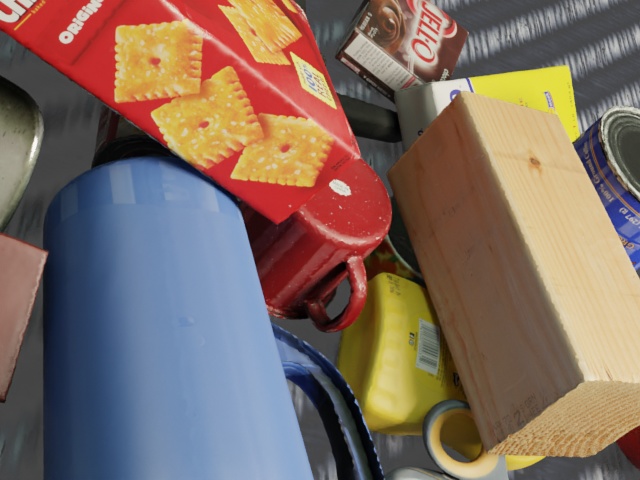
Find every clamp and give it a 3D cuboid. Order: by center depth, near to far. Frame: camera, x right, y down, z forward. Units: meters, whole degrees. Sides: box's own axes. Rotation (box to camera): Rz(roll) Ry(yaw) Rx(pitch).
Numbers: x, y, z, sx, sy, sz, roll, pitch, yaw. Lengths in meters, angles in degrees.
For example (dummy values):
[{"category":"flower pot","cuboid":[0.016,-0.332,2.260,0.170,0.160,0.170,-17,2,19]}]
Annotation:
[{"category":"clamp","cuboid":[-0.020,-0.113,0.741,0.164,0.036,0.209,57,36,-5]}]

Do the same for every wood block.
[{"category":"wood block","cuboid":[0.127,0.020,0.655,0.090,0.090,0.206,9,49,-33]}]

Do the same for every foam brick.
[{"category":"foam brick","cuboid":[-0.171,0.035,0.519,0.051,0.053,0.078,19,76,-23]}]

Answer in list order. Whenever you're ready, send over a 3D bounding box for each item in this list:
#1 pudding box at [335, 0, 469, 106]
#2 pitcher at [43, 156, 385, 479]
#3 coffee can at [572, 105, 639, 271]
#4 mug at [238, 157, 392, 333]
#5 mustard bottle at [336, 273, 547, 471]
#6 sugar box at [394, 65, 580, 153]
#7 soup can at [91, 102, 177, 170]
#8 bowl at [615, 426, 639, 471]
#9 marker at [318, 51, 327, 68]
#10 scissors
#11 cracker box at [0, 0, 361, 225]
[{"category":"pudding box","cuboid":[0.069,-0.162,0.877,0.090,0.039,0.113,36,44,-10]},{"category":"pitcher","cuboid":[-0.065,0.081,0.529,0.149,0.145,0.243,49,22,-53]},{"category":"coffee can","cuboid":[0.198,-0.016,0.784,0.102,0.141,0.103,20,48,-23]},{"category":"mug","cuboid":[-0.004,0.001,0.666,0.093,0.082,0.117,-2,59,-37]},{"category":"mustard bottle","cuboid":[0.105,0.096,0.688,0.191,0.058,0.096,22,55,-21]},{"category":"sugar box","cuboid":[0.138,-0.084,0.840,0.175,0.048,0.093,-16,96,-44]},{"category":"soup can","cuboid":[-0.102,-0.076,0.665,0.068,0.069,0.102,20,47,-23]},{"category":"bowl","cuboid":[0.232,0.110,0.749,0.162,0.055,0.162,47,25,-31]},{"category":"marker","cuboid":[-0.022,-0.106,0.782,0.020,0.020,0.121,37,43,-7]},{"category":"scissors","cuboid":[0.124,0.155,0.655,0.201,0.016,0.096,14,91,-26]},{"category":"cracker box","cuboid":[-0.083,-0.127,0.557,0.213,0.072,0.164,37,23,-39]}]
